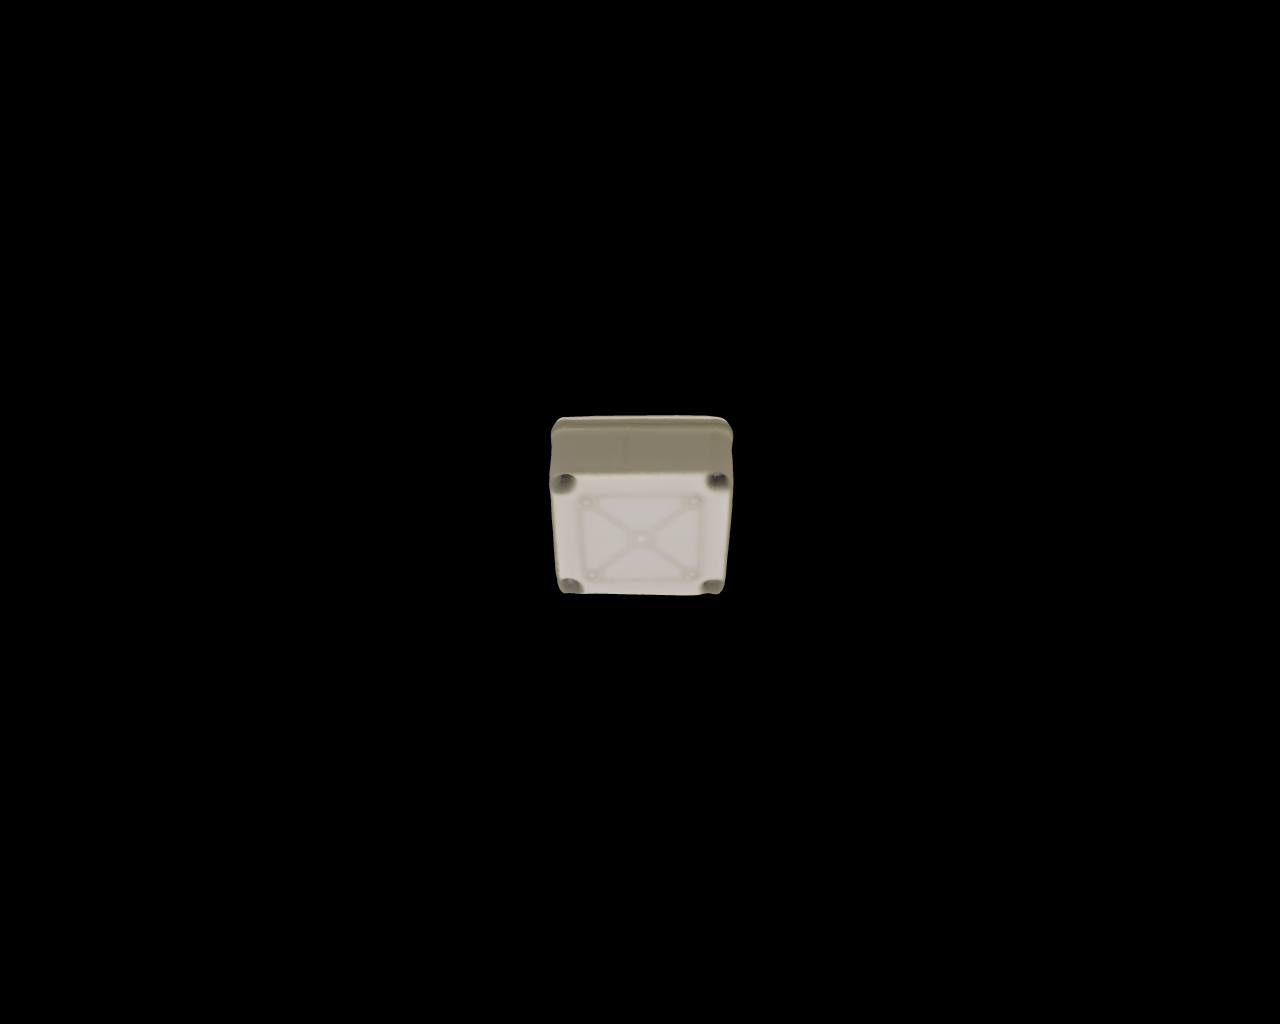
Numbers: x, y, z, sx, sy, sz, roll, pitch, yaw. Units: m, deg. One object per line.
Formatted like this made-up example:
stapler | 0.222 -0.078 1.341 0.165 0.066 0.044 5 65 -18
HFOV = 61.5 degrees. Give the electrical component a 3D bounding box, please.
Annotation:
electrical component | 0.001 -0.003 0.650 0.109 0.108 0.056 0 44 0
